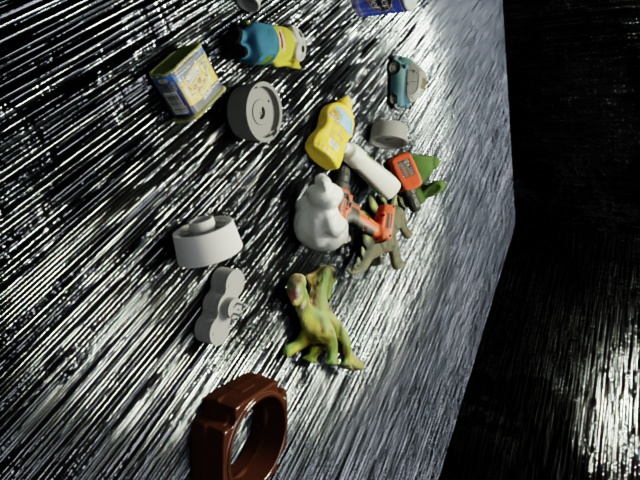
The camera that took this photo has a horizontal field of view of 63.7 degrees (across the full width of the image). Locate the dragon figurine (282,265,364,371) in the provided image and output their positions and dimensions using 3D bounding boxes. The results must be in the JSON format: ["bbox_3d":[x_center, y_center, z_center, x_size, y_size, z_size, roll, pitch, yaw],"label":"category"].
[{"bbox_3d":[0.024,0.181,1.236,0.122,0.246,0.405,-2,-18,27],"label":"dragon figurine"}]

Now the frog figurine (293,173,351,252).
[{"bbox_3d":[0.003,-0.056,1.111,0.124,0.155,0.139,-30,56,-22],"label":"frog figurine"}]
